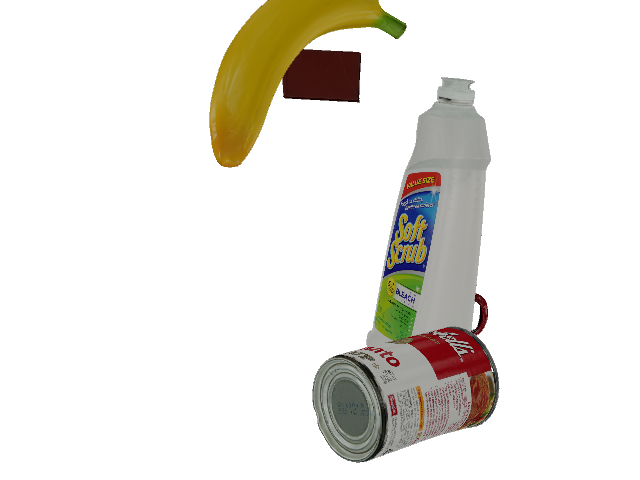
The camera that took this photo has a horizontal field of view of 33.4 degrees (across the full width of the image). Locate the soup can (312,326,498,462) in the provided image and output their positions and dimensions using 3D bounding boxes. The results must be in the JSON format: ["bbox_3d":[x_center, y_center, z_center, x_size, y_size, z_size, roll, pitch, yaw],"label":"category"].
[{"bbox_3d":[0.054,0.096,0.676,0.102,0.068,0.069,-9,6,-39],"label":"soup can"}]

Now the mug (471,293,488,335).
[{"bbox_3d":[0.127,0.076,1.182,0.117,0.081,0.093,9,24,12],"label":"mug"}]

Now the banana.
[{"bbox_3d":[-0.015,-0.120,0.667,0.197,0.069,0.037,-43,-1,-37],"label":"banana"}]

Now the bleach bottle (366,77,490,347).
[{"bbox_3d":[0.097,-0.014,0.916,0.068,0.251,0.103,-1,15,-25],"label":"bleach bottle"}]

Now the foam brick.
[{"bbox_3d":[0.000,-0.170,1.100,0.078,0.051,0.053,2,11,-5],"label":"foam brick"}]
